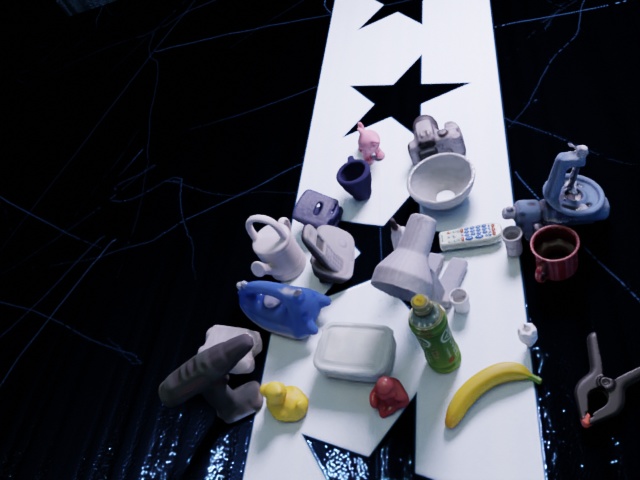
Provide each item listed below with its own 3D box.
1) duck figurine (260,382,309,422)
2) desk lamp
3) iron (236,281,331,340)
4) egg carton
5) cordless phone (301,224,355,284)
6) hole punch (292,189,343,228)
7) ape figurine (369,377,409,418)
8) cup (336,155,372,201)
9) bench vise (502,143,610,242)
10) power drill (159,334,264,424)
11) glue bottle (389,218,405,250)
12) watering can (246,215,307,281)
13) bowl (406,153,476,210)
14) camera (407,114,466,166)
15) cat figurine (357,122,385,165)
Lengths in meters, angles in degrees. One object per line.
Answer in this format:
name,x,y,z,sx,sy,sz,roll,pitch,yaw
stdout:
duck figurine,-0.079,0.327,1.185,0.104,0.086,0.077,12,59,33
desk lamp,0.205,0.060,1.182,0.117,0.214,0.203,12,59,33
iron,-0.113,0.137,1.324,0.257,0.142,0.119,7,56,30
egg carton,-0.209,0.254,1.322,0.149,0.070,0.107,1,53,27
cordless phone,0.012,0.005,1.344,0.094,0.186,0.147,-12,48,17
hole punch,-0.004,-0.071,1.483,0.100,0.091,0.109,7,56,30
ape figurine,0.131,0.294,1.105,0.077,0.092,0.076,5,55,29
cup,0.097,-0.158,1.504,0.091,0.095,0.117,-18,47,12
bench vise,0.482,-0.087,1.165,0.207,0.220,0.121,-28,46,3
power drill,-0.203,0.294,1.188,0.229,0.209,0.075,-27,46,3
glue bottle,0.181,0.007,1.267,0.037,0.174,0.078,-10,49,19
watering can,-0.113,0.013,1.392,0.100,0.195,0.172,-17,47,13
bowl,0.299,-0.130,1.394,0.167,0.075,0.167,-14,48,16
camera,0.297,-0.279,1.503,0.143,0.101,0.136,-15,47,15
cat figurine,0.130,-0.275,1.570,0.067,0.118,0.127,-24,46,6
